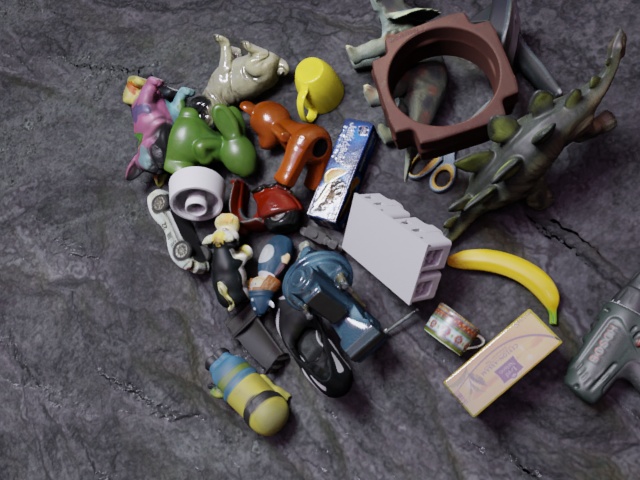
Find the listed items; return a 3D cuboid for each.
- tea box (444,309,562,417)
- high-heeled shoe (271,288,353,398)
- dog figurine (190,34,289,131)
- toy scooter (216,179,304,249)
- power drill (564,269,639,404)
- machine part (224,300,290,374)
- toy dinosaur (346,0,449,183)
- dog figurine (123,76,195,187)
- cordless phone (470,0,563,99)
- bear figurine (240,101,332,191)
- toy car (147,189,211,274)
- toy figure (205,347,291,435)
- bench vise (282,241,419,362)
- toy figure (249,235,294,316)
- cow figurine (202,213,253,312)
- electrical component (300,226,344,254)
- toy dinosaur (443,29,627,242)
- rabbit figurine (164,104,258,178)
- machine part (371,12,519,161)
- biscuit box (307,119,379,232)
[{"bbox_3d":[0.274,0.187,0.814,0.169,0.098,0.068,-40,68,2],"label":"tea box"},{"bbox_3d":[-0.032,0.159,0.893,0.086,0.145,0.249,-46,66,1],"label":"high-heeled shoe"},{"bbox_3d":[-0.167,-0.300,1.105,0.173,0.121,0.190,20,96,25],"label":"dog figurine"},{"bbox_3d":[-0.120,-0.067,1.027,0.184,0.075,0.135,-16,69,18],"label":"toy scooter"},{"bbox_3d":[0.485,0.172,0.760,0.207,0.086,0.232,43,92,19],"label":"power drill"},{"bbox_3d":[-0.112,0.177,0.974,0.084,0.039,0.139,-39,65,-2],"label":"machine part"},{"bbox_3d":[0.165,-0.311,0.985,0.192,0.131,0.405,-23,76,11],"label":"toy dinosaur"},{"bbox_3d":[-0.356,-0.226,1.128,0.192,0.108,0.219,17,93,43],"label":"dog figurine"},{"bbox_3d":[0.342,-0.311,0.904,0.089,0.146,0.184,-36,65,14],"label":"cordless phone"},{"bbox_3d":[-0.073,-0.186,1.023,0.196,0.120,0.131,29,106,35],"label":"bear figurine"},{"bbox_3d":[-0.278,-0.015,1.059,0.056,0.073,0.202,-37,67,15],"label":"toy car"},{"bbox_3d":[-0.130,0.262,0.927,0.180,0.089,0.082,40,98,21],"label":"toy figure"},{"bbox_3d":[0.021,0.083,0.902,0.129,0.223,0.241,-53,33,16],"label":"bench vise"},{"bbox_3d":[-0.092,0.063,0.968,0.058,0.064,0.154,26,57,-8],"label":"toy figure"},{"bbox_3d":[-0.168,0.039,0.966,0.068,0.098,0.167,-9,102,20],"label":"cow figurine"},{"bbox_3d":[-0.002,-0.003,0.974,0.094,0.063,0.021,29,85,24],"label":"electrical component"},{"bbox_3d":[0.297,-0.111,0.838,0.105,0.198,0.471,54,128,33],"label":"toy dinosaur"},{"bbox_3d":[-0.197,-0.186,1.057,0.170,0.121,0.159,16,103,5],"label":"rabbit figurine"},{"bbox_3d":[0.197,-0.243,0.863,0.202,0.087,0.201,-18,73,8],"label":"machine part"},{"bbox_3d":[0.045,-0.121,0.993,0.059,0.062,0.202,18,81,21],"label":"biscuit box"}]
